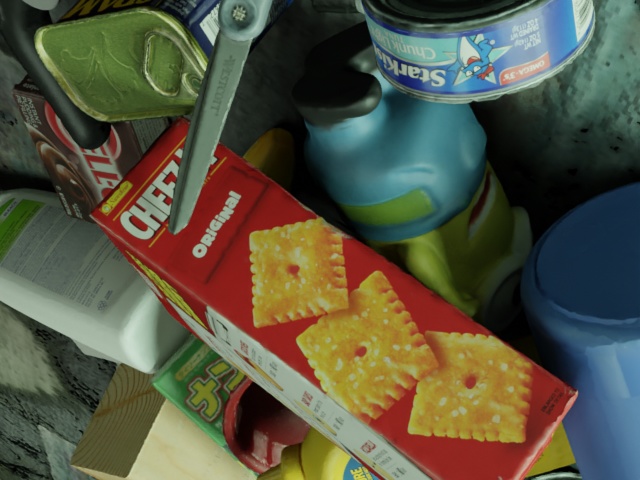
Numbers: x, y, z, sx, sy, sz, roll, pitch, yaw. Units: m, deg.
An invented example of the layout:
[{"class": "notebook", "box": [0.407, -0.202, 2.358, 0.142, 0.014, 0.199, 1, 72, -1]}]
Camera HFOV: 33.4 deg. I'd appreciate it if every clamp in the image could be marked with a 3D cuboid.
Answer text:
[{"class": "clamp", "box": [-0.165, -0.123, 0.570, 0.120, 0.039, 0.171, 23, 142, 12]}]

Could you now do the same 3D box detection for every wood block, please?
[{"class": "wood block", "box": [-0.080, 0.186, 0.854, 0.205, 0.090, 0.091, 38, 155, -32]}]

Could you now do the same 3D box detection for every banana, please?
[{"class": "banana", "box": [-0.021, 0.007, 0.660, 0.070, 0.037, 0.197, -11, 136, 13]}]

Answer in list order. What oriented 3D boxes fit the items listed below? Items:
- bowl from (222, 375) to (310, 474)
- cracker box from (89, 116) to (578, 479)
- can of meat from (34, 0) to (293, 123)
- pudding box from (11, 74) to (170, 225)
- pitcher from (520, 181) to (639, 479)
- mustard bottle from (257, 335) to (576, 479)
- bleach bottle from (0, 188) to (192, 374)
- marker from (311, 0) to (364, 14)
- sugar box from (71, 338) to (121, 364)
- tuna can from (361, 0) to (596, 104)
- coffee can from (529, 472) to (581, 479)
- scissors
[{"class": "bowl", "box": [0.017, 0.092, 0.678, 0.162, 0.055, 0.162, -4, 134, -4]}, {"class": "cracker box", "box": [0.008, 0.050, 0.516, 0.214, 0.072, 0.164, 36, 167, 16]}, {"class": "can of meat", "box": [-0.069, -0.105, 0.502, 0.102, 0.083, 0.057, 1, 136, 41]}, {"class": "pudding box", "box": [-0.133, -0.054, 0.671, 0.090, 0.039, 0.113, 17, 144, 26]}, {"class": "pitcher", "box": [0.177, 0.089, 0.517, 0.149, 0.144, 0.242, -7, 127, 31]}, {"class": "mustard bottle", "box": [0.053, 0.121, 0.631, 0.192, 0.058, 0.096, -19, 136, 10]}, {"class": "bleach bottle", "box": [-0.193, 0.005, 0.767, 0.251, 0.102, 0.068, 22, 154, 31]}, {"class": "marker", "box": [0.047, -0.103, 0.462, 0.121, 0.020, 0.020, 14, 143, 29]}, {"class": "sugar box", "box": [-0.133, 0.064, 0.825, 0.176, 0.048, 0.093, 12, 145, 36]}, {"class": "tuna can", "box": [0.059, -0.091, 0.404, 0.086, 0.086, 0.033, 12, 141, 31]}, {"class": "coffee can", "box": [0.160, 0.236, 0.737, 0.103, 0.102, 0.140, 24, 147, 15]}, {"class": "scissors", "box": [-0.011, -0.096, 0.423, 0.096, 0.016, 0.202, 6, 103, 10]}]
